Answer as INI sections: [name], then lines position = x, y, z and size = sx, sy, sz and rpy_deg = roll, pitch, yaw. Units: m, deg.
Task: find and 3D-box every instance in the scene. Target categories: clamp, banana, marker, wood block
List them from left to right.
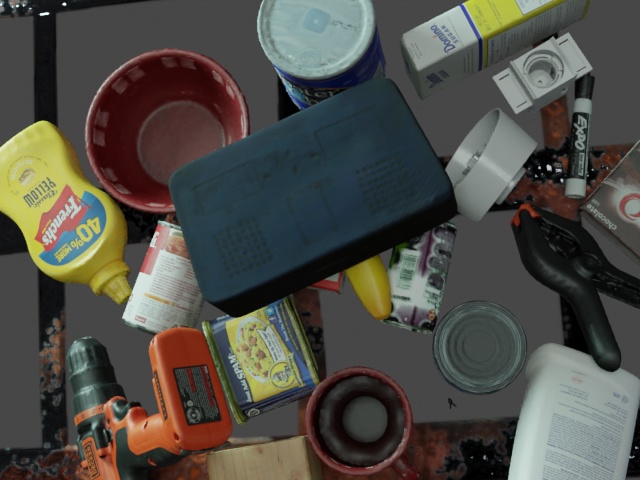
[wood block]
position = -0.034, 0.282, 0.939
size = 0.090, 0.091, 0.206
rpy_deg = -12, 80, 6
[banana]
position = -0.002, -0.006, 0.975
size = 0.198, 0.037, 0.069
rpy_deg = 34, 89, 15
[marker]
position = 0.243, -0.099, 0.998
size = 0.020, 0.020, 0.121
rpy_deg = 5, 82, 9
[clamp]
position = 0.244, 0.032, 0.956
size = 0.120, 0.039, 0.171
rpy_deg = -15, 61, -38

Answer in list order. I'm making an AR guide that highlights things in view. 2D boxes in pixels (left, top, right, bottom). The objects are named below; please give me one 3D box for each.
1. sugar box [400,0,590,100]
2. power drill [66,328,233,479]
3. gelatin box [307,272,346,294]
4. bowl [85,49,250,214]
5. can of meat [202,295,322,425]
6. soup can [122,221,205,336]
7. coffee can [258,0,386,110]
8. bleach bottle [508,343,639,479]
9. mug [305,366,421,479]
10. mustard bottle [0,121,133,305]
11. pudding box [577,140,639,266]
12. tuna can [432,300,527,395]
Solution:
[sugar box]
position = 0.161, -0.197, 0.987
size = 0.176, 0.093, 0.048
rpy_deg = -24, 78, 3
[power drill]
position = -0.160, 0.147, 0.949
size = 0.188, 0.057, 0.184
rpy_deg = -39, 65, 45
[gelatin box]
position = -0.007, 0.001, 1.011
size = 0.073, 0.030, 0.089
rpy_deg = 10, 81, 10
[bowl]
position = -0.142, -0.100, 1.033
size = 0.162, 0.055, 0.162
rpy_deg = -1, 81, 8
[can of meat]
position = -0.052, 0.108, 0.987
size = 0.084, 0.057, 0.102
rpy_deg = -21, 79, 2
[soup can]
position = -0.138, 0.041, 1.004
size = 0.068, 0.068, 0.102
rpy_deg = 19, 85, 10
[coffee can]
position = 0.005, -0.177, 0.981
size = 0.103, 0.140, 0.103
rpy_deg = -1, 81, 8
[bleach bottle]
position = 0.193, 0.213, 0.877
size = 0.102, 0.068, 0.250
rpy_deg = 21, 57, 5
[mug]
position = 0.046, 0.170, 0.950
size = 0.117, 0.081, 0.093
rpy_deg = 44, 89, 12
[mustard bottle]
position = -0.243, -0.016, 1.033
size = 0.096, 0.058, 0.192
rpy_deg = -39, 78, 0
[pudding box]
position = 0.305, -0.024, 0.966
size = 0.113, 0.039, 0.090
rpy_deg = 42, 89, 12
[tuna can]
position = 0.145, 0.098, 0.972
size = 0.086, 0.033, 0.086
rpy_deg = -1, 81, 6
